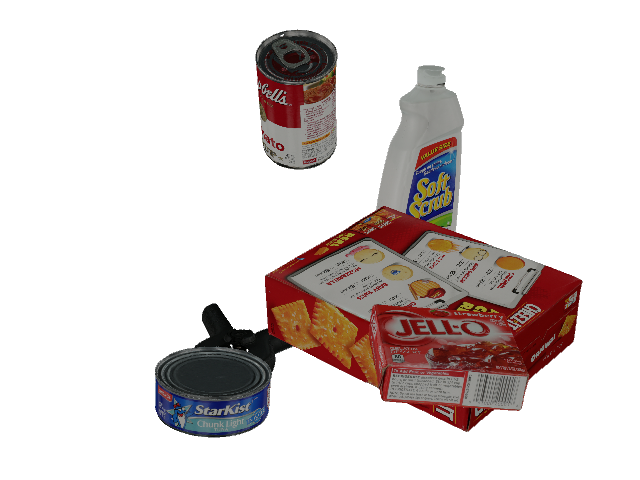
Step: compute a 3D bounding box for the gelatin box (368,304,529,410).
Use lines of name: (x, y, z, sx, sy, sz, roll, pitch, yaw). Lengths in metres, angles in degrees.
gelatin box: (0.077, 0.071, 0.662, 0.089, 0.030, 0.073, 5, 26, -5)

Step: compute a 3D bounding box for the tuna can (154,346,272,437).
tuna can: (-0.079, 0.111, 0.788, 0.086, 0.034, 0.086, 3, 18, -1)

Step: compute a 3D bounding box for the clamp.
clamp: (-0.086, 0.102, 1.035, 0.120, 0.039, 0.171, 3, 16, 21)

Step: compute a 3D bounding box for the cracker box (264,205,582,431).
cracker box: (0.085, 0.058, 0.903, 0.214, 0.072, 0.163, 23, 38, 36)

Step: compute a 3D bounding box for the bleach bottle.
bleach bottle: (0.109, -0.070, 1.205, 0.102, 0.251, 0.068, -7, 22, -24)

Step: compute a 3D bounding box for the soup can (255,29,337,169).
soup can: (-0.019, -0.119, 0.914, 0.068, 0.068, 0.102, 0, -41, 1)
